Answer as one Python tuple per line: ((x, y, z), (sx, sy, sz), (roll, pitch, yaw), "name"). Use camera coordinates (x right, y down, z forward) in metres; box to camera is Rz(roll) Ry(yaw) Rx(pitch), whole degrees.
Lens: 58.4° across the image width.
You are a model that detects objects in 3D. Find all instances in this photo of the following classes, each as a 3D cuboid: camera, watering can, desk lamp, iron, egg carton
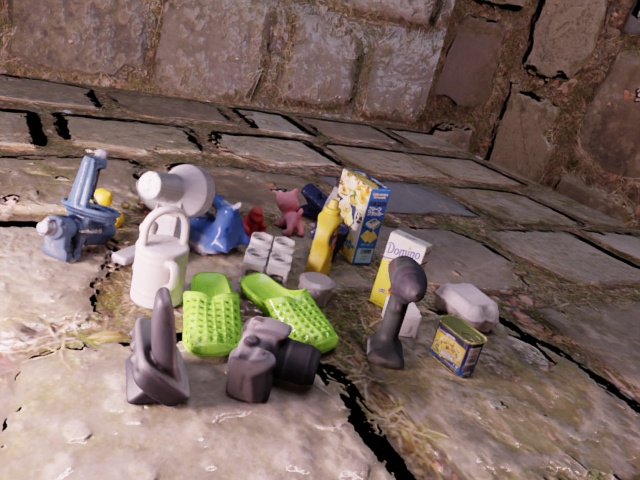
((-0.070, 0.193, 0.941), (0.136, 0.101, 0.143), (15, 21, 4), "camera")
((-0.306, 0.022, 1.094), (0.172, 0.194, 0.101), (26, 24, 28), "watering can")
((-0.333, -0.055, 1.245), (0.117, 0.213, 0.204), (21, 22, 18), "desk lamp")
((-0.290, -0.063, 1.390), (0.257, 0.141, 0.119), (23, 23, 23), "iron")
((0.341, 0.155, 1.331), (0.107, 0.069, 0.150), (1, 25, -29), "egg carton")

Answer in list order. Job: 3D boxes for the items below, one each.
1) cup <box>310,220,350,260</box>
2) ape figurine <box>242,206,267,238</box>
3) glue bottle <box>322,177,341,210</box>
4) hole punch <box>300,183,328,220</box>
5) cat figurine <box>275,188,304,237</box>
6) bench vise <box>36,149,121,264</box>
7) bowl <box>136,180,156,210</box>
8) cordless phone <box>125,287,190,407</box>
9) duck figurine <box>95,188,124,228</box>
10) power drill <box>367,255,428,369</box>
((0.013, 0.005, 1.469), (0.118, 0.095, 0.091), (-9, 30, -44), "cup")
((-0.172, -0.043, 1.480), (0.078, 0.092, 0.076), (0, 25, -31), "ape figurine")
((0.038, -0.095, 1.626), (0.037, 0.173, 0.078), (0, 25, -30), "glue bottle")
((-0.011, -0.118, 1.768), (0.101, 0.091, 0.109), (18, 22, 11), "hole punch")
((-0.081, -0.086, 1.607), (0.067, 0.118, 0.127), (0, 25, -30), "cat figurine")
((-0.484, -0.071, 1.181), (0.121, 0.220, 0.207), (12, 21, -5), "bench vise")
((-0.407, -0.110, 1.527), (0.167, 0.075, 0.167), (12, 21, -4), "bowl")
((-0.236, 0.139, 0.857), (0.094, 0.185, 0.147), (3, 24, -26), "cordless phone")
((-0.516, -0.080, 1.368), (0.104, 0.086, 0.078), (18, 22, 12), "duck figurine")
((0.149, 0.131, 1.081), (0.075, 0.208, 0.229), (13, 21, -1), "power drill")
